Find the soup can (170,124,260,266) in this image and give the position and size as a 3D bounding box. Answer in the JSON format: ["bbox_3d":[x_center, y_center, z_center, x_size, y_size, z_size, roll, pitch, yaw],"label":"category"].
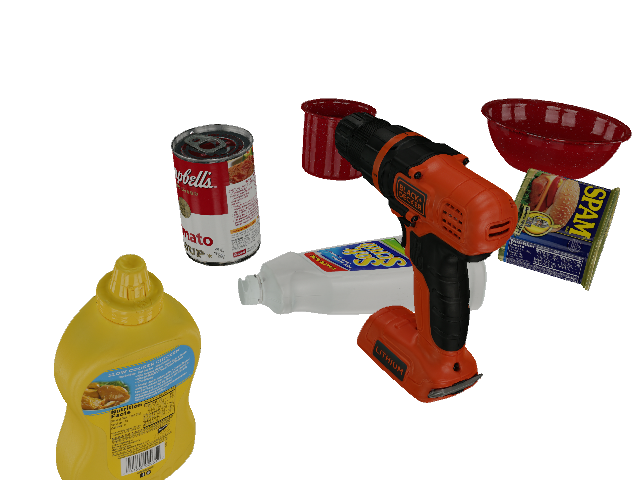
[{"bbox_3d":[-0.087,-0.038,0.902,0.068,0.102,0.068,-2,31,1],"label":"soup can"}]

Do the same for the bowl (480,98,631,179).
[{"bbox_3d":[0.251,-0.107,1.160,0.162,0.055,0.162,6,23,-3],"label":"bowl"}]

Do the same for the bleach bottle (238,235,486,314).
[{"bbox_3d":[0.040,0.042,1.127,0.250,0.068,0.103,-7,30,-15],"label":"bleach bottle"}]

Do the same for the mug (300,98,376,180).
[{"bbox_3d":[0.025,-0.127,1.324,0.093,0.081,0.117,15,24,25],"label":"mug"}]

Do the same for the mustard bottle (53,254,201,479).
[{"bbox_3d":[-0.126,0.087,0.698,0.096,0.192,0.058,-17,46,-28],"label":"mustard bottle"}]

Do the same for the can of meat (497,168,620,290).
[{"bbox_3d":[0.214,-0.013,0.958,0.084,0.057,0.102,17,47,17],"label":"can of meat"}]

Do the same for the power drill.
[{"bbox_3d":[0.066,0.011,0.795,0.057,0.188,0.185,-17,35,-26],"label":"power drill"}]
